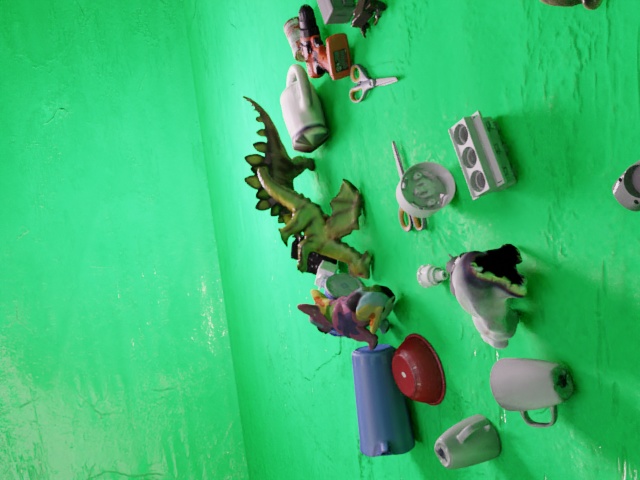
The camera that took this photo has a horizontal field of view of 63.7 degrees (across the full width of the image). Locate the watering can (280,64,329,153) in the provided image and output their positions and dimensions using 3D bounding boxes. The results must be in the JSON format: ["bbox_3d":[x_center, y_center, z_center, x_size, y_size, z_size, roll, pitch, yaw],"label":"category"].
[{"bbox_3d":[-0.054,-0.345,1.448,0.344,0.104,0.226,121,135,-76],"label":"watering can"}]

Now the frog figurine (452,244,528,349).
[{"bbox_3d":[0.269,0.099,0.843,0.140,0.123,0.156,-107,19,-51],"label":"frog figurine"}]

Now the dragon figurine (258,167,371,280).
[{"bbox_3d":[0.004,-0.067,1.339,0.241,0.122,0.413,-31,81,19],"label":"dragon figurine"}]
